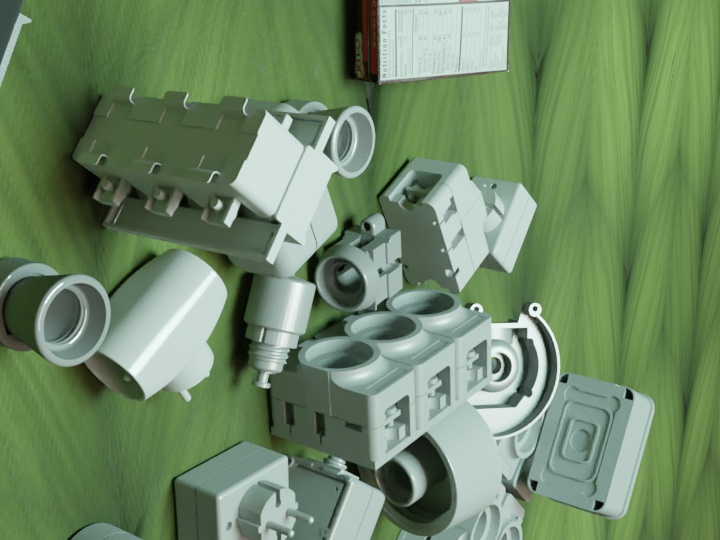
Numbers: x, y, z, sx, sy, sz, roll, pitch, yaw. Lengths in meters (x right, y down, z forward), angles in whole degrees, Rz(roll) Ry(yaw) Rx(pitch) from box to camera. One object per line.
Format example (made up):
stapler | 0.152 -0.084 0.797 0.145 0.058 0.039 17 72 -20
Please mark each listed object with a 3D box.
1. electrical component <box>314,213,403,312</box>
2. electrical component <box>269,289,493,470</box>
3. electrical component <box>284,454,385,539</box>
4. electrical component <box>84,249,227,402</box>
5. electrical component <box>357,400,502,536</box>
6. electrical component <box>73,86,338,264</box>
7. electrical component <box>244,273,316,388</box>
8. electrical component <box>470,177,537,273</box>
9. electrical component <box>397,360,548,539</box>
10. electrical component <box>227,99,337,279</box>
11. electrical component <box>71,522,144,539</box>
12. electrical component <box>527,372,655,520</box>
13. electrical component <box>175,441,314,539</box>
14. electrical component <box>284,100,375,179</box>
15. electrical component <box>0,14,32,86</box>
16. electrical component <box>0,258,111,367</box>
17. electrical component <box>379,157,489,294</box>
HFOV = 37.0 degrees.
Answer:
electrical component | 0.000 0.000 0.745 0.055 0.048 0.066 -35 128 -54
electrical component | 0.018 0.068 0.752 0.150 0.089 0.061 -28 122 -48
electrical component | -0.027 0.173 0.746 0.061 0.062 0.096 40 68 -52
electrical component | -0.108 0.042 0.607 0.077 0.043 0.079 -54 139 -30
electrical component | 0.045 0.146 0.804 0.060 0.108 0.108 -22 118 -43
electrical component | -0.082 -0.054 0.544 0.063 0.121 0.078 40 68 -49
electrical component | -0.054 0.036 0.683 0.040 0.040 0.078 14 89 -55
electrical component | 0.100 -0.045 0.870 0.077 0.047 0.065 41 67 -51
electrical component | 0.114 0.186 0.951 0.186 0.060 0.105 -63 143 -20
electrical component | -0.059 -0.045 0.639 0.059 0.054 0.095 -48 136 -36
electrical component | -0.120 0.213 0.617 0.052 0.074 0.138 -41 131 -41
electrical component | 0.205 0.154 0.946 0.057 0.078 0.113 28 77 -52
electrical component | -0.065 0.149 0.671 0.066 0.077 0.047 -23 118 -50
electrical component | -0.025 -0.083 0.674 0.045 0.055 0.045 -22 118 -50
electrical component | -0.184 -0.100 0.456 0.064 0.042 0.081 26 78 -53
electrical component | -0.156 0.019 0.521 0.045 0.055 0.045 -22 118 -50
electrical component | 0.059 -0.036 0.813 0.055 0.050 0.089 -51 138 -32
